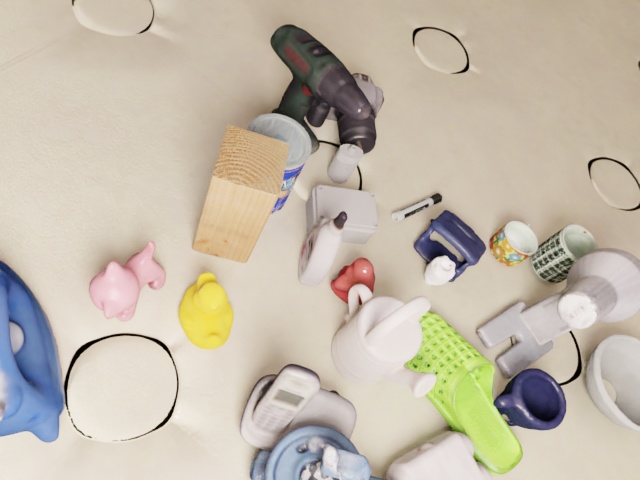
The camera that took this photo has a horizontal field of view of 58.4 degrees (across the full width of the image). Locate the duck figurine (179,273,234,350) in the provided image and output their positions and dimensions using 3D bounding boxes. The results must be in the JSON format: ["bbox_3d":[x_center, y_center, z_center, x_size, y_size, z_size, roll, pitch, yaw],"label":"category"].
[{"bbox_3d":[-0.155,0.096,0.802,0.078,0.086,0.104,-3,64,-22],"label":"duck figurine"}]

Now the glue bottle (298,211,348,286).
[{"bbox_3d":[0.008,0.003,0.864,0.037,0.173,0.078,9,59,-16],"label":"glue bottle"}]

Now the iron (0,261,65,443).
[{"bbox_3d":[-0.377,0.113,0.673,0.119,0.141,0.258,-9,66,-25],"label":"iron"}]

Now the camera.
[{"bbox_3d":[0.054,-0.235,1.058,0.143,0.100,0.137,5,61,-18],"label":"camera"}]

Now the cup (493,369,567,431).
[{"bbox_3d":[0.303,0.255,0.883,0.118,0.095,0.091,1,62,-20],"label":"cup"}]

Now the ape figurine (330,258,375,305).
[{"bbox_3d":[0.059,0.058,0.901,0.078,0.092,0.076,-13,67,-26],"label":"ape figurine"}]

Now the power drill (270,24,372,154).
[{"bbox_3d":[-0.016,-0.237,0.968,0.076,0.208,0.229,-26,74,-30],"label":"power drill"}]

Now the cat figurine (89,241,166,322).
[{"bbox_3d":[-0.260,0.054,0.766,0.067,0.117,0.128,34,56,0],"label":"cat figurine"}]

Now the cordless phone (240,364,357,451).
[{"bbox_3d":[-0.014,0.217,0.728,0.148,0.185,0.094,19,57,-10],"label":"cordless phone"}]

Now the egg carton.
[{"bbox_3d":[0.166,0.337,0.800,0.151,0.069,0.107,-20,71,-29],"label":"egg carton"}]

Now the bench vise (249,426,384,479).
[{"bbox_3d":[0.034,0.282,0.690,0.208,0.219,0.121,6,60,-18],"label":"bench vise"}]

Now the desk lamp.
[{"bbox_3d":[0.399,0.116,0.926,0.204,0.213,0.118,-25,73,-30],"label":"desk lamp"}]

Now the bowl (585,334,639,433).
[{"bbox_3d":[0.516,0.251,0.980,0.168,0.074,0.167,9,59,-16],"label":"bowl"}]

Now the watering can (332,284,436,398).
[{"bbox_3d":[0.099,0.137,0.811,0.173,0.194,0.101,40,56,4],"label":"watering can"}]

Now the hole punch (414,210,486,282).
[{"bbox_3d":[0.235,-0.001,1.003,0.108,0.091,0.101,44,56,7],"label":"hole punch"}]
